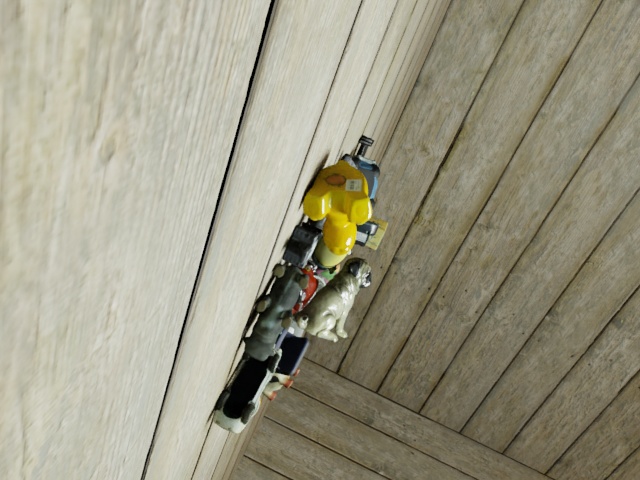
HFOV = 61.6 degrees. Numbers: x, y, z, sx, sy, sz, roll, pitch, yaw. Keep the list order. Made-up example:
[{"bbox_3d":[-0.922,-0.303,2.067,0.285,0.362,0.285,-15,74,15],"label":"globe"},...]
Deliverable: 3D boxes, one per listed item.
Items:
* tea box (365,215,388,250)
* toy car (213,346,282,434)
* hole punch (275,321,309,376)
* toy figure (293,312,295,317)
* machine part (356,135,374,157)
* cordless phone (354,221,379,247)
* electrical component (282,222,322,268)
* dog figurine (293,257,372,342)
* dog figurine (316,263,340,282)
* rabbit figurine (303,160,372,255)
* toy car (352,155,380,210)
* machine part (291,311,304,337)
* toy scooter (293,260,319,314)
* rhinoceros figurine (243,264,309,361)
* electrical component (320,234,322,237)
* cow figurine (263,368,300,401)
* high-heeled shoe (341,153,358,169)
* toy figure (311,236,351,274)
[{"bbox_3d":[0.112,-0.048,1.609,0.098,0.170,0.068,-58,171,-67],"label":"tea box"},{"bbox_3d":[-0.147,0.293,1.102,0.056,0.074,0.202,101,14,-56],"label":"toy car"},{"bbox_3d":[-0.106,0.255,1.300,0.092,0.116,0.142,54,48,-36],"label":"hole punch"},{"bbox_3d":[-0.078,0.157,1.275,0.154,0.058,0.064,-55,164,-38],"label":"toy figure"},{"bbox_3d":[0.104,-0.216,1.471,0.138,0.039,0.084,-66,170,27],"label":"machine part"},{"bbox_3d":[0.102,-0.082,1.504,0.088,0.147,0.184,104,6,-46],"label":"cordless phone"},{"bbox_3d":[-0.037,0.014,1.036,0.119,0.048,0.074,-50,163,-71],"label":"electrical component"},{"bbox_3d":[0.032,0.123,1.244,0.190,0.121,0.172,-67,159,9],"label":"dog figurine"},{"bbox_3d":[0.032,0.121,1.632,0.219,0.191,0.108,-50,175,25],"label":"dog figurine"},{"bbox_3d":[0.031,-0.054,1.029,0.162,0.122,0.173,-95,180,-52],"label":"rabbit figurine"},{"bbox_3d":[0.088,-0.138,1.412,0.103,0.109,0.161,-172,-84,-71],"label":"toy car"},{"bbox_3d":[-0.088,0.263,1.584,0.079,0.079,0.243,-58,170,-56],"label":"machine part"},{"bbox_3d":[-0.043,0.099,1.167,0.135,0.075,0.183,-46,166,-36],"label":"toy scooter"},{"bbox_3d":[-0.087,0.134,1.017,0.190,0.073,0.112,-66,-174,-11],"label":"rhinoceros figurine"},{"bbox_3d":[-0.003,-0.004,1.469,0.063,0.021,0.094,-64,176,-6],"label":"electrical component"},{"bbox_3d":[-0.124,0.336,1.423,0.195,0.127,0.085,-50,-174,44],"label":"cow figurine"},{"bbox_3d":[0.043,-0.105,1.301,0.145,0.086,0.248,-127,-144,-58],"label":"high-heeled shoe"},{"bbox_3d":[0.022,0.033,1.274,0.089,0.082,0.180,-58,-176,-18],"label":"toy figure"}]
